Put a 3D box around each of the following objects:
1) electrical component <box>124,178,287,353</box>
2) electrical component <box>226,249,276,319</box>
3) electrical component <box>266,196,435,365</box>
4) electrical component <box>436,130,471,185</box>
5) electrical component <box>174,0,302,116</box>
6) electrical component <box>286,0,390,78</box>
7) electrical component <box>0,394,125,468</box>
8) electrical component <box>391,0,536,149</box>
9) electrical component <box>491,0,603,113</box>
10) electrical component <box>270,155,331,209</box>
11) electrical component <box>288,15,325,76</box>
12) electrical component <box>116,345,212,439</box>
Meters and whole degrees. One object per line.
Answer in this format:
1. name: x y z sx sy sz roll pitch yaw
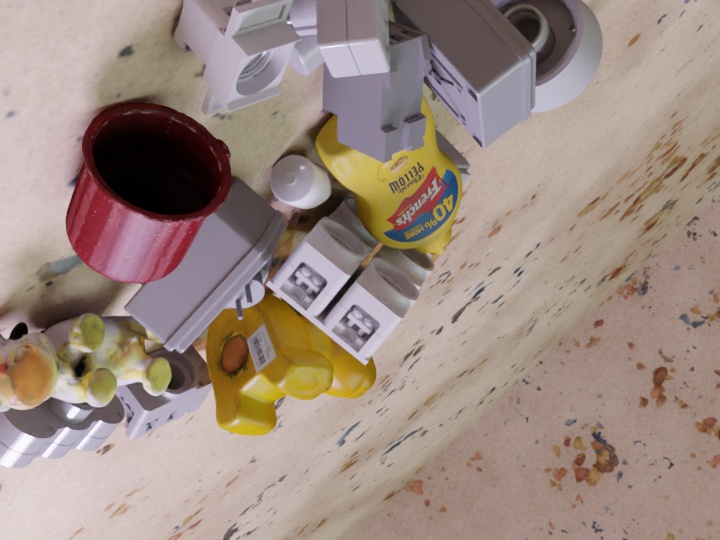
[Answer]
1. electrical component: -0.114 -0.006 0.815 0.108 0.056 0.108 -46 -171 14
2. electrical component: -0.101 0.005 0.902 0.044 0.079 0.077 13 132 -28
3. electrical component: 0.000 0.000 0.961 0.060 0.105 0.186 -51 180 19
4. electrical component: 0.054 -0.093 1.017 0.061 0.061 0.096 -49 161 23
5. electrical component: -0.075 -0.135 0.635 0.042 0.063 0.081 -28 159 -39
6. electrical component: -0.023 -0.166 0.670 0.076 0.083 0.047 -4 166 9
7. electrical component: -0.245 0.115 0.895 0.073 0.052 0.138 -47 162 18
8. electrical component: 0.081 -0.163 0.825 0.056 0.108 0.108 -38 163 -3
9. electrical component: 0.142 -0.192 0.897 0.108 0.108 0.060 -45 156 12
10. electrical component: -0.044 -0.071 0.896 0.040 0.040 0.078 -45 162 11
11. electrical component: -0.024 -0.163 0.715 0.078 0.040 0.040 -39 163 -9
12. electrical component: -0.186 0.111 1.014 0.089 0.050 0.055 -22 155 -46
